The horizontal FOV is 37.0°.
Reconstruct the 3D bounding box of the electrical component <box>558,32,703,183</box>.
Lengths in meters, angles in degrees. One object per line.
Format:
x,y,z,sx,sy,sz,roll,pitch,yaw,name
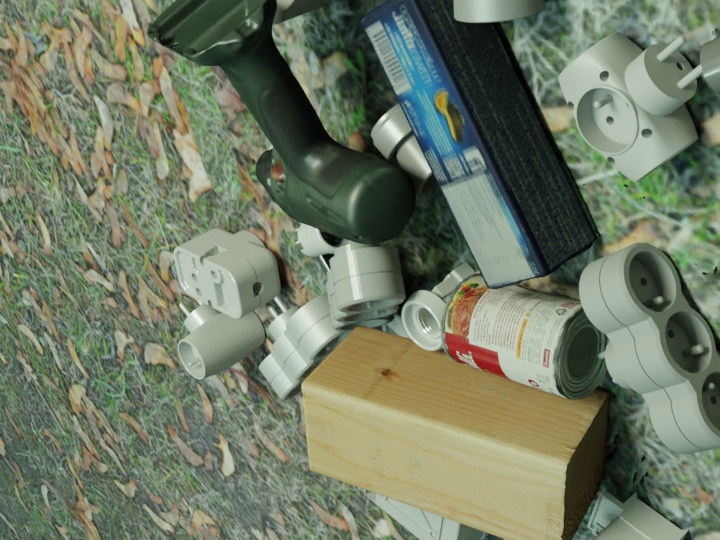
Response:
0.163,-0.101,0.609,0.077,0.044,0.079,55,145,6,electrical component

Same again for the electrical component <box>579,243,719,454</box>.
0.183,0.055,0.689,0.138,0.052,0.074,59,145,0,electrical component

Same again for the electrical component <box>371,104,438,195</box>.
0.041,-0.088,0.766,0.055,0.045,0.045,50,144,13,electrical component

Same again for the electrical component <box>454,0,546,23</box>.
0.082,-0.177,0.645,0.055,0.055,0.047,16,123,44,electrical component

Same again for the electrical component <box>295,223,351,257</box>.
-0.029,-0.031,0.896,0.046,0.040,0.040,-17,101,59,electrical component

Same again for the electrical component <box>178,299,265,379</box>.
-0.148,0.058,1.070,0.079,0.077,0.043,49,143,15,electrical component

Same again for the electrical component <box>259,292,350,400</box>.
-0.059,0.057,0.982,0.073,0.052,0.138,52,145,13,electrical component

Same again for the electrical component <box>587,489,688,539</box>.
0.194,0.202,0.772,0.081,0.064,0.042,35,137,30,electrical component

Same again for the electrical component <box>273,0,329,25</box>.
-0.036,-0.221,0.750,0.053,0.059,0.095,56,144,4,electrical component

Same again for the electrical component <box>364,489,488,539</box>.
0.061,0.174,0.918,0.109,0.056,0.108,33,137,32,electrical component

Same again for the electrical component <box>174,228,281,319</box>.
-0.122,0.000,1.011,0.095,0.059,0.053,23,131,40,electrical component

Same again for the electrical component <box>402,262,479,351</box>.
0.065,0.030,0.811,0.048,0.055,0.066,50,144,13,electrical component

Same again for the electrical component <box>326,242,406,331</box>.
0.000,0.000,0.842,0.138,0.052,0.073,106,155,-77,electrical component
